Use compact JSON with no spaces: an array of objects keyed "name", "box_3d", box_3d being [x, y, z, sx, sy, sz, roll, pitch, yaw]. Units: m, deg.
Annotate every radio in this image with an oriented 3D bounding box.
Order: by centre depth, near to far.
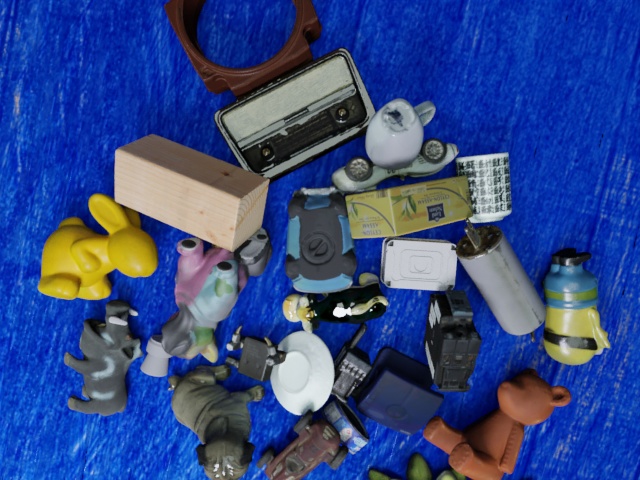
[{"name":"radio","box_3d":[-0.034,-0.184,0.836,0.230,0.073,0.131,-27,94,3]}]

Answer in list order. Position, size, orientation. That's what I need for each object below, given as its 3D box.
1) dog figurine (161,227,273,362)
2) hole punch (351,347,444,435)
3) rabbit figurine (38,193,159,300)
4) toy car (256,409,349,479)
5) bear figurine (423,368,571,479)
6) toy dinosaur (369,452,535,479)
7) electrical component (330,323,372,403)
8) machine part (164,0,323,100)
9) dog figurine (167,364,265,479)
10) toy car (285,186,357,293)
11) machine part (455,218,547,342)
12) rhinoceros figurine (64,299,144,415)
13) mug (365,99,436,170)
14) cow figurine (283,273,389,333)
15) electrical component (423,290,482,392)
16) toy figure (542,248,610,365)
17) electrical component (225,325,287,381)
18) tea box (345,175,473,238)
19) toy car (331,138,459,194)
[{"name":"dog figurine","box_3d":[-0.168,0.087,0.847,0.109,0.191,0.219,29,124,15]},{"name":"hole punch","box_3d":[0.126,0.252,0.864,0.142,0.092,0.115,26,98,-5]},{"name":"rabbit figurine","box_3d":[-0.325,0.017,0.834,0.173,0.121,0.162,-3,72,20]},{"name":"toy car","box_3d":[-0.035,0.346,0.848,0.089,0.053,0.202,43,125,6]},{"name":"bear figurine","box_3d":[0.279,0.275,0.834,0.132,0.120,0.196,35,92,-21]},{"name":"toy dinosaur","box_3d":[0.139,0.470,0.875,0.472,0.105,0.198,-19,86,-7]},{"name":"electrical component","box_3d":[0.054,0.194,0.866,0.048,0.075,0.119,35,90,-3]},{"name":"machine part","box_3d":[-0.114,-0.331,0.812,0.201,0.087,0.201,-28,91,3]},{"name":"dog figurine","box_3d":[-0.174,0.273,0.815,0.172,0.190,0.121,13,94,1]},{"name":"toy car","box_3d":[-0.002,-0.003,0.835,0.109,0.103,0.161,-5,94,0]},{"name":"machine part","box_3d":[0.281,0.063,0.828,0.079,0.079,0.243,-37,112,3]},{"name":"rhinoceros figurine","box_3d":[-0.345,0.191,0.868,0.112,0.073,0.190,6,95,1]},{"name":"mug","box_3d":[0.117,-0.156,0.753,0.109,0.107,0.081,-29,80,1]},{"name":"cow figurine","box_3d":[0.023,0.106,0.847,0.167,0.098,0.068,-13,100,1]},{"name":"electrical component","box_3d":[0.200,0.145,0.819,0.058,0.115,0.134,0,122,-2]},{"name":"toy figure","box_3d":[0.396,0.107,0.854,0.089,0.082,0.180,-9,99,12]},{"name":"electrical component","box_3d":[-0.107,0.184,0.866,0.102,0.045,0.078,21,90,27]},{"name":"tea box","box_3d":[0.134,-0.049,0.795,0.169,0.098,0.068,-14,96,-34]},{"name":"toy car","box_3d":[0.117,-0.113,0.840,0.202,0.073,0.056,-13,91,2]}]
